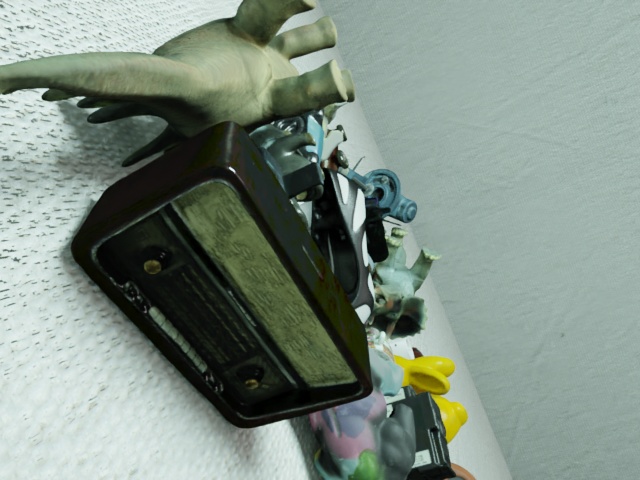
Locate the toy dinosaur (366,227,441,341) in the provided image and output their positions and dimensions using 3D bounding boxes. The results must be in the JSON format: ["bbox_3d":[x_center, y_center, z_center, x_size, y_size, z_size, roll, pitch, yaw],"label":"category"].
[{"bbox_3d":[0.136,0.076,1.105,0.405,0.131,0.192,-106,-146,-78],"label":"toy dinosaur"}]

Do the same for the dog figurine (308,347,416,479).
[{"bbox_3d":[0.008,0.153,0.557,0.219,0.108,0.192,48,27,-42],"label":"dog figurine"}]

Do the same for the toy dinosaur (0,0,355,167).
[{"bbox_3d":[-0.082,-0.125,0.437,0.471,0.199,0.105,-37,106,-75],"label":"toy dinosaur"}]

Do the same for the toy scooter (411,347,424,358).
[{"bbox_3d":[0.192,0.276,1.103,0.183,0.075,0.135,42,29,-66],"label":"toy scooter"}]

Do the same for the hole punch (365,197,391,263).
[{"bbox_3d":[0.061,-0.023,0.966,0.092,0.142,0.115,-81,160,-61],"label":"hole punch"}]

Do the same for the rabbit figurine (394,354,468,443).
[{"bbox_3d":[0.145,0.253,0.867,0.173,0.162,0.122,50,27,1],"label":"rabbit figurine"}]

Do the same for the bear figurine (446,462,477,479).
[{"bbox_3d":[0.173,0.407,0.813,0.120,0.132,0.195,38,-29,19],"label":"bear figurine"}]

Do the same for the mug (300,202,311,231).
[{"bbox_3d":[-0.002,-0.002,0.824,0.110,0.081,0.107,37,-26,58],"label":"mug"}]

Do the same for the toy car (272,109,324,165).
[{"bbox_3d":[-0.043,-0.130,0.799,0.102,0.109,0.162,79,7,-62],"label":"toy car"}]

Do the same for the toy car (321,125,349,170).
[{"bbox_3d":[0.010,-0.176,1.077,0.053,0.089,0.202,61,17,-27],"label":"toy car"}]

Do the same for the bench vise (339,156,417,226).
[{"bbox_3d":[0.091,-0.114,1.162,0.224,0.129,0.240,42,9,39],"label":"bench vise"}]

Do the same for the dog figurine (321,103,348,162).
[{"bbox_3d":[-0.035,-0.205,0.984,0.121,0.172,0.191,26,-1,-15],"label":"dog figurine"}]

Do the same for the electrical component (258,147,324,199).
[{"bbox_3d":[-0.059,-0.057,0.585,0.047,0.119,0.075,46,28,-56],"label":"electrical component"}]

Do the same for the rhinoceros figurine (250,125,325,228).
[{"bbox_3d":[-0.055,-0.089,0.670,0.073,0.112,0.190,80,-16,-55],"label":"rhinoceros figurine"}]

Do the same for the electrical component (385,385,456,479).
[{"bbox_3d":[0.117,0.272,0.750,0.134,0.115,0.058,-94,160,-46],"label":"electrical component"}]

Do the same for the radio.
[{"bbox_3d":[-0.061,0.041,0.403,0.073,0.131,0.229,-89,154,-56],"label":"radio"}]

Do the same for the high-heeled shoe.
[{"bbox_3d":[0.009,0.029,0.689,0.145,0.086,0.249,54,43,-38],"label":"high-heeled shoe"}]
